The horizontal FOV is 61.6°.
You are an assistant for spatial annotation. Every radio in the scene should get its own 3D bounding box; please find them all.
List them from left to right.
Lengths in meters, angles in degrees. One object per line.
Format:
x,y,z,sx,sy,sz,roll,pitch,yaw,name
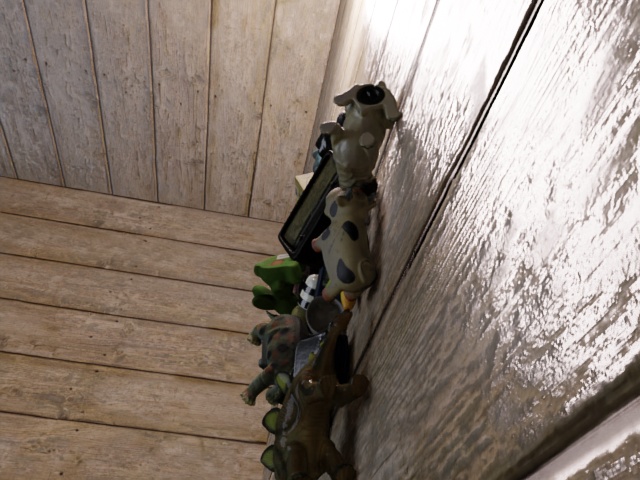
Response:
0.006,-0.060,1.128,0.229,0.073,0.131,-60,29,16,radio

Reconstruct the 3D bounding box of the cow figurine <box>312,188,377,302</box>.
0.047,-0.004,0.914,0.127,0.085,0.195,-39,51,43,cow figurine

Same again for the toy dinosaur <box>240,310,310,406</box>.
-0.073,0.246,1.200,0.192,0.131,0.405,-39,34,21,toy dinosaur

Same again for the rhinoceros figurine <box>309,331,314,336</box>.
-0.019,0.307,1.270,0.112,0.073,0.190,-150,73,-69,rhinoceros figurine

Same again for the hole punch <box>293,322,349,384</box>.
0.018,0.240,1.013,0.116,0.092,0.142,-30,42,46,hole punch

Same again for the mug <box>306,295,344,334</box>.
0.016,0.179,1.134,0.107,0.081,0.109,85,172,-73,mug

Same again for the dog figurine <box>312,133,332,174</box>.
0.038,-0.126,1.240,0.191,0.108,0.219,120,155,-66,dog figurine

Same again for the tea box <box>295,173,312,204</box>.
-0.010,-0.098,1.462,0.170,0.068,0.098,-121,22,-43,tea box

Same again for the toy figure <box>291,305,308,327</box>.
-0.033,0.250,1.358,0.089,0.082,0.180,-40,-46,-79,toy figure

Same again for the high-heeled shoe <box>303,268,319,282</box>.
0.024,0.034,1.411,0.248,0.086,0.145,-64,-25,-1,high-heeled shoe

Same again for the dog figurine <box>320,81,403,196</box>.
0.082,-0.169,0.974,0.172,0.121,0.190,-48,-25,-19,dog figurine

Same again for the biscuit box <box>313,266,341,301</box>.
0.025,0.098,1.202,0.063,0.059,0.202,-97,18,-67,biscuit box

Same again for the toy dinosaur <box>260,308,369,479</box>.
-0.028,0.335,0.871,0.199,0.105,0.471,8,80,67,toy dinosaur

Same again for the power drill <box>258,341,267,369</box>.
-0.080,0.296,1.502,0.207,0.086,0.232,-11,70,41,power drill

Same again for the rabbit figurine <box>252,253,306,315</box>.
-0.104,0.136,1.422,0.121,0.159,0.170,-104,1,-72,rabbit figurine

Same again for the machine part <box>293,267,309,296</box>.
-0.031,0.114,1.592,0.201,0.087,0.201,112,167,-58,machine part
